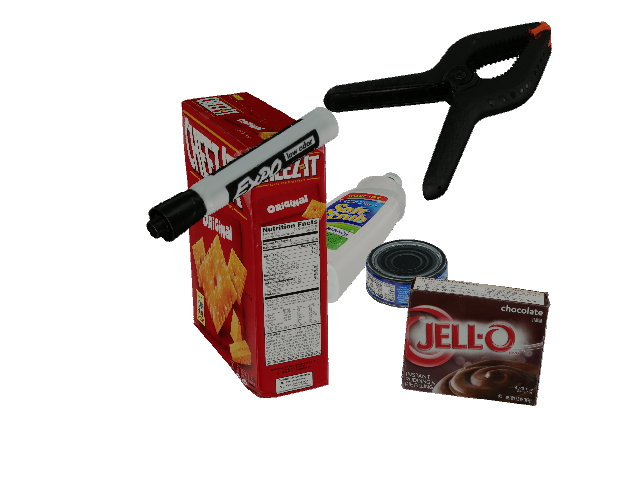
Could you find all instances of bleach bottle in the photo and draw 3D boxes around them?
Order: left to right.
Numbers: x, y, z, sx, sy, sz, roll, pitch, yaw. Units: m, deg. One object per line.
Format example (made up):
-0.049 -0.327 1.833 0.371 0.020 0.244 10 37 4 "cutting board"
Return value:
0.033 -0.018 1.336 0.103 0.068 0.250 13 36 23 "bleach bottle"

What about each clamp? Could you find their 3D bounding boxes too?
0.128 -0.126 0.951 0.210 0.165 0.036 -28 -38 -8 "clamp"

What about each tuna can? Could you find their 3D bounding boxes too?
0.090 0.033 1.112 0.086 0.034 0.086 -2 30 1 "tuna can"

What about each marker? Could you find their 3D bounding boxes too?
-0.038 -0.034 0.538 0.120 0.020 0.020 -35 20 -32 "marker"

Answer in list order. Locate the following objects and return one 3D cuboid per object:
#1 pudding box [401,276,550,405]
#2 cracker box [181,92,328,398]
0.126 0.081 0.872 0.113 0.090 0.039 5 21 8 "pudding box"
-0.058 0.000 0.887 0.072 0.214 0.164 -11 23 -23 "cracker box"
